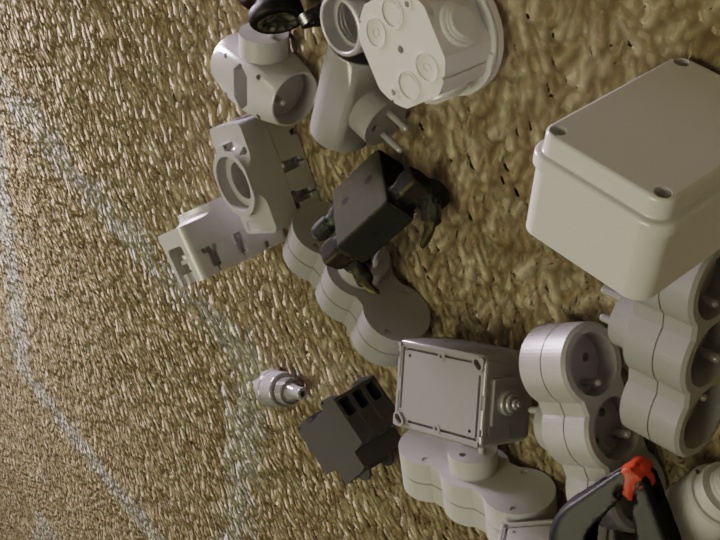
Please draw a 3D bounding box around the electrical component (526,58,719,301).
[{"bbox_3d":[0.143,-0.047,0.513,0.078,0.113,0.057,38,143,33],"label":"electrical component"}]

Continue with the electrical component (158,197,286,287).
[{"bbox_3d":[-0.117,-0.031,0.907,0.050,0.089,0.055,-14,101,57],"label":"electrical component"}]

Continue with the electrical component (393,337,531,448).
[{"bbox_3d":[0.078,0.083,0.738,0.096,0.061,0.061,8,96,47],"label":"electrical component"}]

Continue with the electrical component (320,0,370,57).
[{"bbox_3d":[0.004,-0.161,0.684,0.040,0.046,0.040,34,138,37],"label":"electrical component"}]

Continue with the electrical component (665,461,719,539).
[{"bbox_3d":[0.207,0.130,0.620,0.040,0.040,0.078,51,145,17],"label":"electrical component"}]

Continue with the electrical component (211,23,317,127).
[{"bbox_3d":[-0.071,-0.157,0.794,0.077,0.043,0.079,37,139,34],"label":"electrical component"}]

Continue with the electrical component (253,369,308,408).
[{"bbox_3d":[-0.071,0.111,0.998,0.061,0.035,0.035,2,115,51],"label":"electrical component"}]

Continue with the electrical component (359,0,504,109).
[{"bbox_3d":[0.042,-0.139,0.643,0.080,0.051,0.080,33,138,37],"label":"electrical component"}]

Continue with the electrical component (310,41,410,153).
[{"bbox_3d":[0.005,-0.110,0.721,0.079,0.044,0.077,46,144,24],"label":"electrical component"}]

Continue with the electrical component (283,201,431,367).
[{"bbox_3d":[0.000,0.000,0.801,0.138,0.052,0.073,50,145,19],"label":"electrical component"}]

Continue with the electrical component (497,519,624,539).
[{"bbox_3d":[0.129,0.207,0.713,0.096,0.061,0.061,-10,115,22],"label":"electrical component"}]

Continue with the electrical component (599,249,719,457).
[{"bbox_3d":[0.163,0.032,0.597,0.074,0.052,0.138,28,134,42],"label":"electrical component"}]

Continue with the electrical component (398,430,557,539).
[{"bbox_3d":[0.084,0.144,0.790,0.138,0.052,0.073,22,130,44],"label":"electrical component"}]

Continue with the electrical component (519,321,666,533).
[{"bbox_3d":[0.136,0.099,0.684,0.074,0.052,0.138,-7,107,56],"label":"electrical component"}]

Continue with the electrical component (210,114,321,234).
[{"bbox_3d":[-0.078,-0.077,0.850,0.050,0.056,0.089,0,113,54],"label":"electrical component"}]
